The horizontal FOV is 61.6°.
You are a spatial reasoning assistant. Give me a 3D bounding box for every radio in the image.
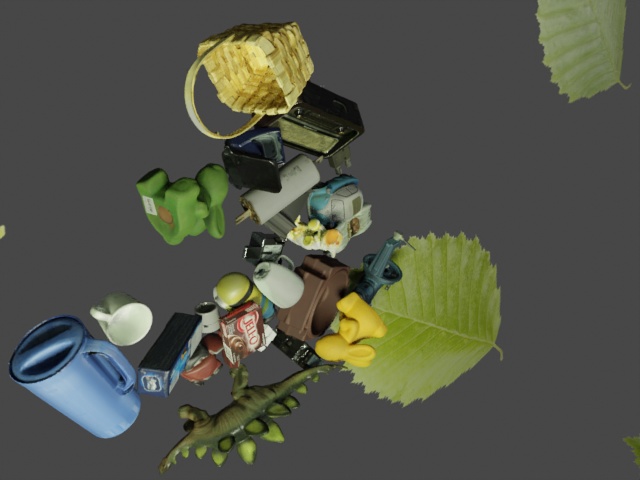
[{"bbox_3d":[-0.020,-0.249,1.113,0.229,0.131,0.073,7,61,-49],"label":"radio"}]

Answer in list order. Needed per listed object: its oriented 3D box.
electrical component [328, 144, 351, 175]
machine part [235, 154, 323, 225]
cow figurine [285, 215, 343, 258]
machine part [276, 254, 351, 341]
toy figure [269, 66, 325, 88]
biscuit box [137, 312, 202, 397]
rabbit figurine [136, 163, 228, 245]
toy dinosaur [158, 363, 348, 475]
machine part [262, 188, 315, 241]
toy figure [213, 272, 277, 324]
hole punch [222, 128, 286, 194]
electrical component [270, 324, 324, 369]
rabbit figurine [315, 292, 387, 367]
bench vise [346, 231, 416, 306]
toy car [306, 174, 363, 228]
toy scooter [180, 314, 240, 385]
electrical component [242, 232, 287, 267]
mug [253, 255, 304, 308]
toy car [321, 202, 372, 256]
[{"bbox_3d":[0.048,-0.206,1.296,0.063,0.021,0.093,-41,134,-25],"label":"electrical component"},{"bbox_3d":[-0.085,-0.109,1.150,0.243,0.079,0.079,-38,134,-17],"label":"machine part"},{"bbox_3d":[-0.003,-0.002,1.238,0.098,0.168,0.068,37,77,-48],"label":"cow figurine"},{"bbox_3d":[-0.010,0.141,1.325,0.201,0.087,0.201,-67,158,7],"label":"machine part"},{"bbox_3d":[-0.050,-0.317,1.108,0.064,0.058,0.154,-34,156,30],"label":"toy figure"},{"bbox_3d":[-0.289,0.218,1.047,0.203,0.063,0.059,-73,171,-68],"label":"biscuit box"},{"bbox_3d":[-0.227,-0.074,1.008,0.170,0.121,0.158,-43,131,-43],"label":"rabbit figurine"},{"bbox_3d":[-0.159,0.391,1.234,0.471,0.199,0.104,-34,135,-17],"label":"toy dinosaur"},{"bbox_3d":[-0.071,-0.073,1.208,0.084,0.039,0.139,39,73,-8],"label":"machine part"},{"bbox_3d":[-0.163,0.130,1.205,0.180,0.082,0.089,34,87,-47],"label":"toy figure"},{"bbox_3d":[-0.127,-0.162,1.062,0.142,0.116,0.092,84,17,-64],"label":"hole punch"},{"bbox_3d":[-0.054,0.280,1.357,0.058,0.134,0.114,-53,141,-10],"label":"electrical component"},{"bbox_3d":[0.072,0.243,1.335,0.173,0.162,0.121,-36,161,-22],"label":"rabbit figurine"},{"bbox_3d":[0.158,0.081,1.472,0.223,0.129,0.240,-17,139,-49],"label":"bench vise"},{"bbox_3d":[0.050,-0.091,1.298,0.162,0.103,0.109,-26,128,-33],"label":"toy car"},{"bbox_3d":[-0.234,0.262,1.206,0.184,0.075,0.135,-38,134,-33],"label":"toy scooter"},{"bbox_3d":[-0.134,0.023,1.203,0.119,0.048,0.074,-5,113,-45],"label":"electrical component"},{"bbox_3d":[-0.092,0.081,1.190,0.107,0.081,0.109,41,57,-45],"label":"mug"},{"bbox_3d":[0.067,-0.031,1.366,0.202,0.056,0.073,-39,134,-40],"label":"toy car"}]
